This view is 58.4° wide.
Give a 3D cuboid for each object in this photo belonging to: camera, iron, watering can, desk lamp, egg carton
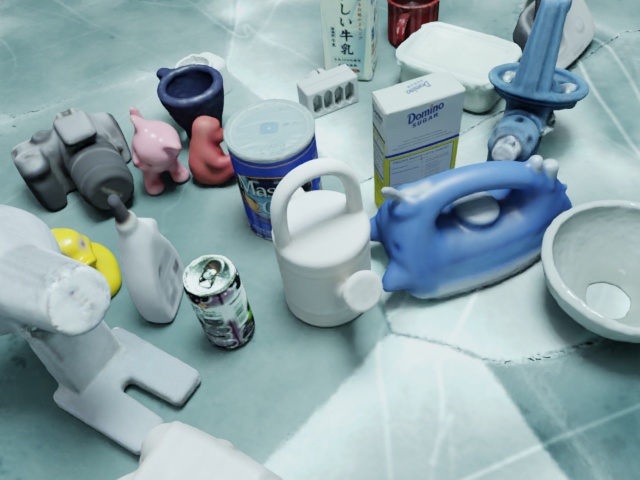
[{"bbox_3d":[-0.315,-0.099,0.753,0.143,0.101,0.136,-30,54,-17],"label":"camera"},{"bbox_3d":[0.175,-0.036,0.622,0.258,0.142,0.118,-16,51,-7],"label":"iron"},{"bbox_3d":[0.007,0.001,0.576,0.172,0.194,0.101,33,61,28],"label":"watering can"},{"bbox_3d":[-0.237,0.075,0.530,0.202,0.214,0.118,21,56,22],"label":"desk lamp"},{"bbox_3d":[-0.103,0.224,0.488,0.150,0.069,0.107,19,56,20],"label":"egg carton"}]

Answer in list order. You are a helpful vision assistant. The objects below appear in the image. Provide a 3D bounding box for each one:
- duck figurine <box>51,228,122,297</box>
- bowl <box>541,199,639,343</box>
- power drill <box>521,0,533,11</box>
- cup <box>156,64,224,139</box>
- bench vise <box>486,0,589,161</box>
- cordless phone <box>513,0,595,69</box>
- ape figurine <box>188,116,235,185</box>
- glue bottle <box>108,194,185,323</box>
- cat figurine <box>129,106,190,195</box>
[{"bbox_3d":[-0.286,0.019,0.663,0.104,0.086,0.078,31,61,27],"label":"duck figurine"},{"bbox_3d":[0.307,0.041,0.588,0.167,0.075,0.167,-3,51,4],"label":"bowl"},{"bbox_3d":[0.372,-0.450,0.893,0.075,0.209,0.230,14,54,17],"label":"power drill"},{"bbox_3d":[-0.184,-0.192,0.818,0.117,0.095,0.092,31,60,27],"label":"cup"},{"bbox_3d":[0.263,-0.180,0.678,0.121,0.220,0.207,5,52,10],"label":"bench vise"},{"bbox_3d":[0.351,-0.350,0.829,0.094,0.185,0.148,30,60,27],"label":"cordless phone"},{"bbox_3d":[-0.143,-0.124,0.759,0.076,0.092,0.077,-20,52,-10],"label":"ape figurine"},{"bbox_3d":[-0.185,0.013,0.601,0.037,0.173,0.078,1,51,8],"label":"glue bottle"},{"bbox_3d":[-0.221,-0.128,0.755,0.067,0.118,0.127,-27,53,-15],"label":"cat figurine"}]
